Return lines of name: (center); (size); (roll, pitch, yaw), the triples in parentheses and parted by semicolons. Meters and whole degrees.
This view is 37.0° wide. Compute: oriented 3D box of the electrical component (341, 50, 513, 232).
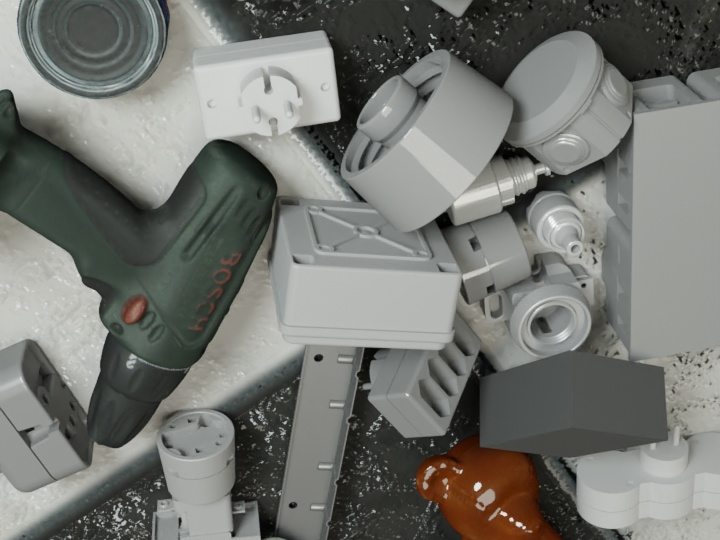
electrical component: (0.033, -0.084, 0.652); (0.060, 0.108, 0.108); (37, 107, -19)

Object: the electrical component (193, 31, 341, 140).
electrical component: (-0.054, -0.104, 0.641); (0.083, 0.075, 0.047); (-9, 120, -4)

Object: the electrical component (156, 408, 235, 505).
electrical component: (-0.117, 0.136, 0.778); (0.055, 0.055, 0.047); (-5, 123, -7)

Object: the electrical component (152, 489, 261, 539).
electrical component: (-0.117, 0.183, 0.811); (0.081, 0.042, 0.063); (-5, 118, -7)

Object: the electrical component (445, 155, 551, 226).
electrical component: (0.087, -0.057, 0.711); (0.078, 0.040, 0.040); (-17, 120, -1)

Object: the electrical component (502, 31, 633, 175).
electrical component: (0.127, -0.103, 0.670); (0.051, 0.080, 0.080); (33, 109, -30)

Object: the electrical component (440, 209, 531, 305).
electrical component: (0.085, -0.010, 0.730); (0.047, 0.055, 0.055); (-22, 120, -1)

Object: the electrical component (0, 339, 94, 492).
electrical component: (-0.233, 0.103, 0.739); (0.059, 0.053, 0.095); (-23, 120, 4)

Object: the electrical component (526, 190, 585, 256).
electrical component: (0.135, -0.028, 0.723); (0.035, 0.061, 0.035); (-4, 120, -7)

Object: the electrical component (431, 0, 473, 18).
electrical component: (0.046, -0.179, 0.614); (0.066, 0.076, 0.047); (28, 111, -23)

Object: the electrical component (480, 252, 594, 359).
electrical component: (0.129, 0.026, 0.755); (0.078, 0.057, 0.058); (-10, 120, -4)

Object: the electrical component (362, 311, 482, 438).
electrical component: (0.033, 0.072, 0.761); (0.076, 0.083, 0.047); (-12, 130, 43)

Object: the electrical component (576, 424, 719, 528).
electrical component: (0.239, 0.152, 0.847); (0.138, 0.052, 0.073); (-9, 120, -4)

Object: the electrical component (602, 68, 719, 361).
electrical component: (0.225, -0.039, 0.733); (0.105, 0.060, 0.186); (-10, 120, -4)

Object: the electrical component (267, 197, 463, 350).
electrical component: (0.000, 0.000, 0.690); (0.109, 0.108, 0.056); (3, 116, -11)
